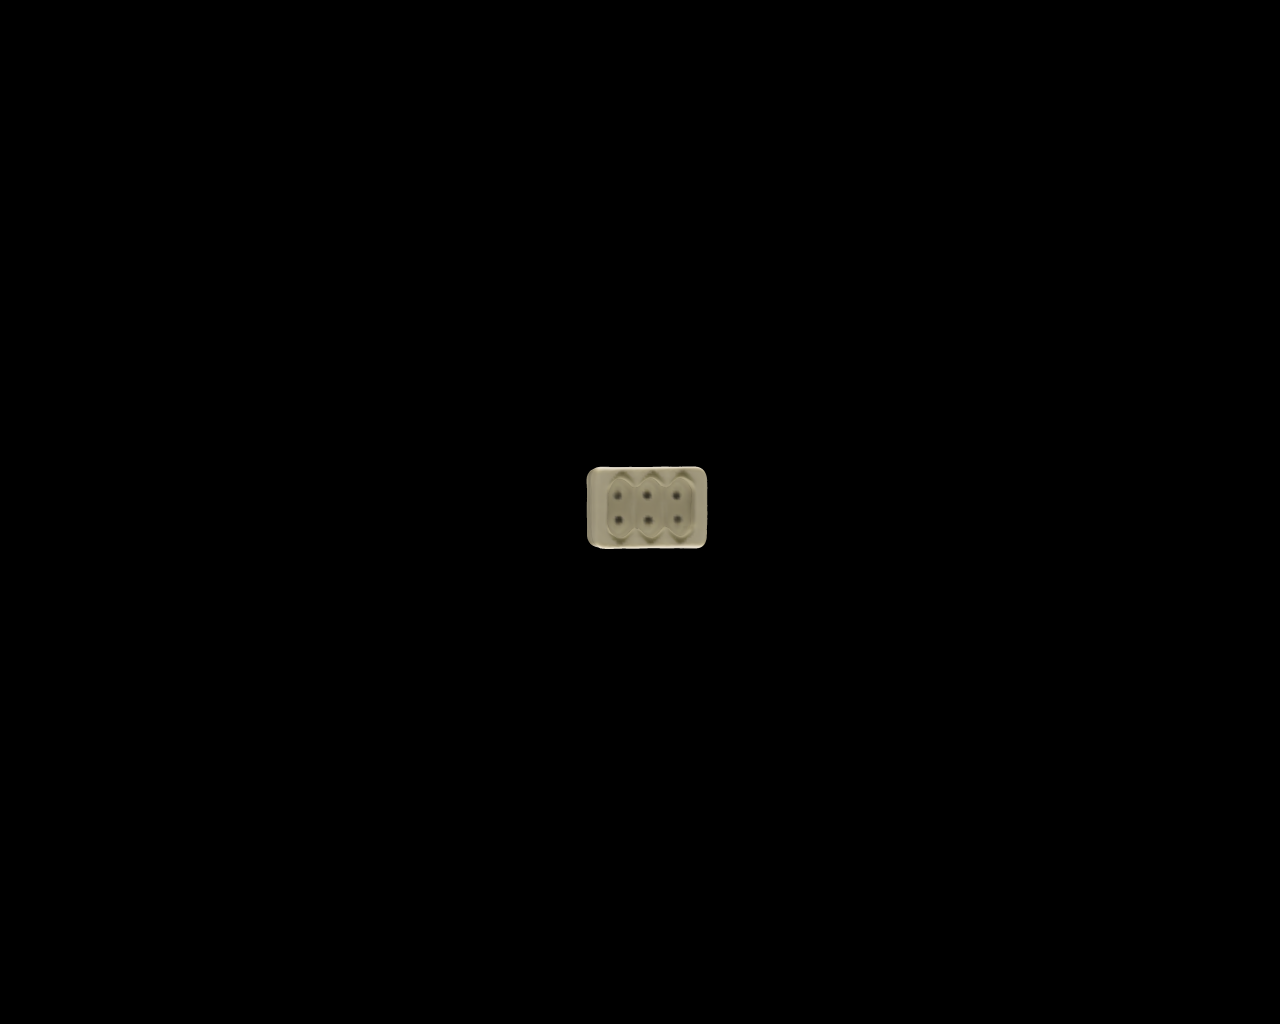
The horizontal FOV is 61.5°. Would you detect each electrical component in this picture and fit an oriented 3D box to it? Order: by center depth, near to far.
[{"bbox_3d":[0.001,-0.003,0.650,0.066,0.047,0.076,0,0,-9],"label":"electrical component"}]
